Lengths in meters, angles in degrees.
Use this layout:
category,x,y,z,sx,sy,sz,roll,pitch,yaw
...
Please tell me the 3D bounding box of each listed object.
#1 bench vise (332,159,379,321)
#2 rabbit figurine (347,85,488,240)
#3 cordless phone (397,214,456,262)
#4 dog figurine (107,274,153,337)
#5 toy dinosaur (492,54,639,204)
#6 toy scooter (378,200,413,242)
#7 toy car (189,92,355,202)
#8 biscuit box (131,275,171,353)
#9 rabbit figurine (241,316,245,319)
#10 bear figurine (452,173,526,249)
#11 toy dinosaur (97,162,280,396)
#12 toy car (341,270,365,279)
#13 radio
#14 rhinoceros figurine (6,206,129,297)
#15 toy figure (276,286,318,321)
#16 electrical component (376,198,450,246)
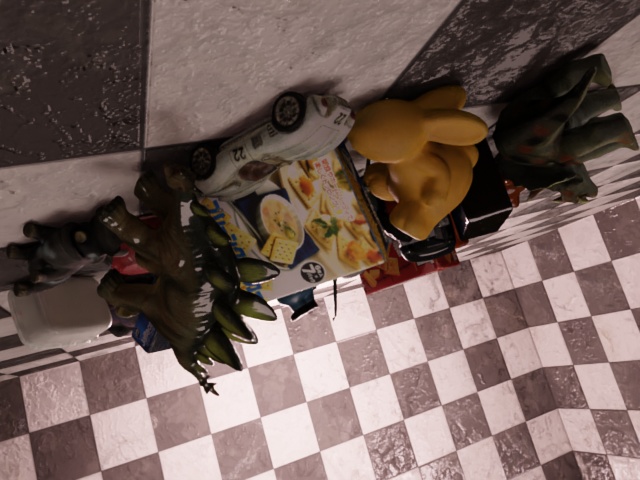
category,x,y,z,sx,sy,sz,roll,pitch,yaw
bench vise,-0.002,-0.010,0.786,0.240,0.129,0.223,-34,126,30
rabbit figurine,0.107,-0.098,0.606,0.162,0.122,0.173,-33,137,24
cordless phone,0.153,-0.018,1.009,0.088,0.146,0.184,1,159,-39
dog figurine,-0.383,0.125,1.071,0.192,0.108,0.219,-14,165,2
toy dinosaur,0.302,-0.141,0.717,0.192,0.131,0.404,-24,161,32
toy scooter,0.148,-0.085,0.753,0.135,0.075,0.184,-46,-166,36
toy car,-0.056,-0.092,0.555,0.202,0.056,0.073,-22,168,30
biscuit box,-0.278,0.112,0.984,0.063,0.059,0.202,-3,125,-54
rabbit figurine,-0.150,0.070,0.885,0.159,0.170,0.121,-10,175,38
bear figurine,0.333,-0.077,1.059,0.196,0.131,0.120,-19,-168,38
toy dinosaur,-0.156,0.072,0.641,0.105,0.199,0.471,-54,172,-35
toy car,0.049,0.024,1.083,0.109,0.102,0.162,-22,-159,20
radio,0.250,-0.079,0.887,0.073,0.131,0.229,-18,169,8
rhinoceros figurine,-0.315,0.017,0.680,0.190,0.073,0.112,-24,166,35
toy figure,-0.063,0.053,0.963,0.089,0.180,0.082,-38,169,31
electrical component,0.142,-0.051,0.867,0.115,0.134,0.058,-19,128,13
